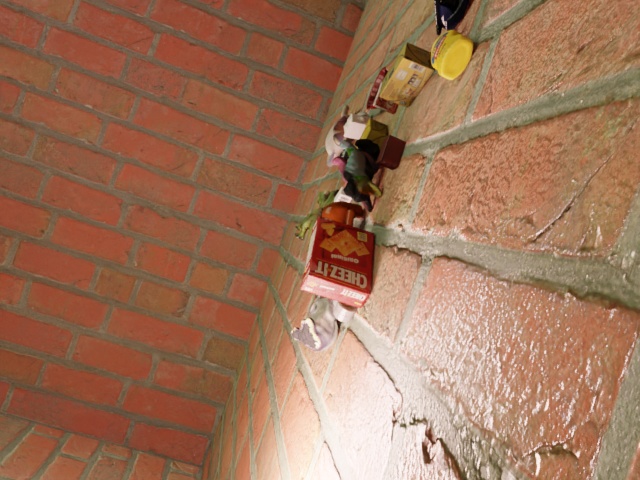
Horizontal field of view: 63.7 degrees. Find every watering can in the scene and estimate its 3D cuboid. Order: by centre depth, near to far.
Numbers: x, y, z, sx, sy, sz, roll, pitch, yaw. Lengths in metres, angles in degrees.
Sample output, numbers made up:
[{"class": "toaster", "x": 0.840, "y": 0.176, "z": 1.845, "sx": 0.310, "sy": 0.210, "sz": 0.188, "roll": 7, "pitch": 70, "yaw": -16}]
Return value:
[{"class": "watering can", "x": 0.097, "y": -0.501, "z": 2.340, "sx": 0.222, "sy": 0.104, "sz": 0.352, "roll": 141, "pitch": 147, "yaw": -71}]

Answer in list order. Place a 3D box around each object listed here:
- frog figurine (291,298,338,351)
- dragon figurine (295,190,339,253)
[{"class": "frog figurine", "x": 0.016, "y": 0.231, "z": 1.445, "sx": 0.162, "sy": 0.124, "sz": 0.134, "roll": -31, "pitch": -31, "yaw": -41}, {"class": "dragon figurine", "x": 0.006, "y": -0.106, "z": 2.107, "sx": 0.240, "sy": 0.122, "sz": 0.417, "roll": -60, "pitch": 13, "yaw": 15}]
